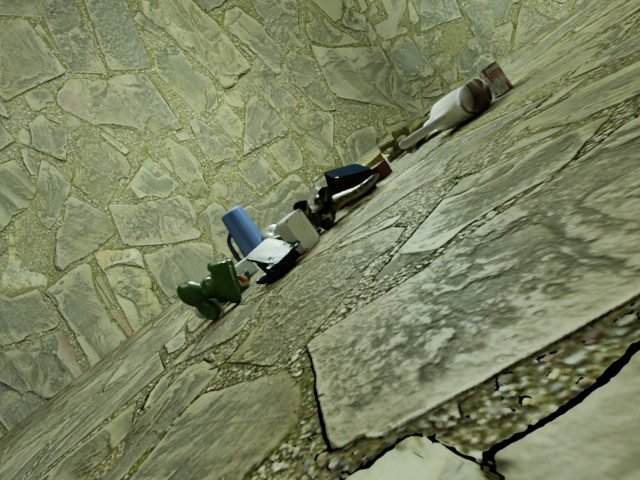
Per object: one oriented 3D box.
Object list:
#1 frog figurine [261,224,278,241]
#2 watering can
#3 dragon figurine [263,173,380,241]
[{"bbox_3d":[-0.120,-0.026,1.773,0.158,0.124,0.137,-47,-16,13],"label":"frog figurine"},{"bbox_3d":[0.408,-0.398,1.632,0.353,0.103,0.221,-40,8,-35],"label":"watering can"},{"bbox_3d":[0.005,-0.083,1.651,0.411,0.122,0.241,-29,-2,-6],"label":"dragon figurine"}]
